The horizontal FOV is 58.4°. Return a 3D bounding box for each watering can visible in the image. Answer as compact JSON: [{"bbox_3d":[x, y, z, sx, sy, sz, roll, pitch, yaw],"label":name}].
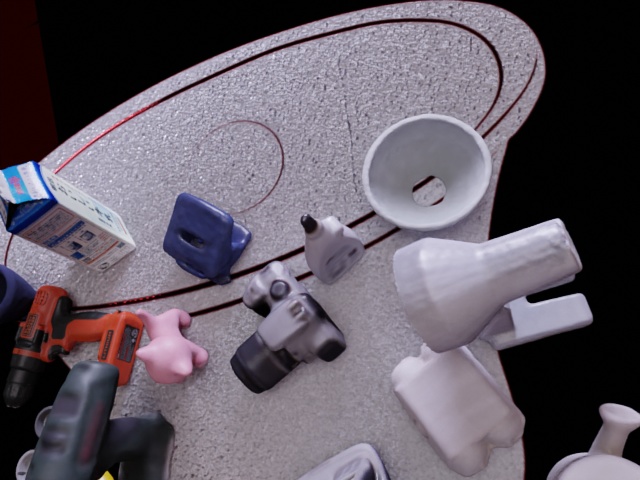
[{"bbox_3d":[0.274,0.249,0.547,0.100,0.194,0.173,-13,68,12],"label":"watering can"}]

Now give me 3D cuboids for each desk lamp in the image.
[{"bbox_3d":[0.195,0.051,0.631,0.203,0.214,0.118,-18,67,9],"label":"desk lamp"}]

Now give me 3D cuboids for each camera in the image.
[{"bbox_3d":[-0.060,0.119,0.741,0.137,0.101,0.143,-41,65,-1],"label":"camera"}]

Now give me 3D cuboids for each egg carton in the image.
[{"bbox_3d":[0.157,0.190,0.671,0.107,0.069,0.150,-39,65,0],"label":"egg carton"}]

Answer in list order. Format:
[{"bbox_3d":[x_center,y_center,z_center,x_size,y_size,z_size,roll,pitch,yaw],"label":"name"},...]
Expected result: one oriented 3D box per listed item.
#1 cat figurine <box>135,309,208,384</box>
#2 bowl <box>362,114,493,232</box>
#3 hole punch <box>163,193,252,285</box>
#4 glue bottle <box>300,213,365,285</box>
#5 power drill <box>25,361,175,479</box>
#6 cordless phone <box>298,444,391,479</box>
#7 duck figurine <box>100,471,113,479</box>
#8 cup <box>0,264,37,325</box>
[{"bbox_3d":[-0.207,0.144,0.764,0.067,0.118,0.127,-37,65,1],"label":"cat figurine"},{"bbox_3d":[0.145,-0.079,0.768,0.167,0.075,0.167,-5,70,14],"label":"bowl"},{"bbox_3d":[-0.168,-0.001,0.820,0.108,0.091,0.101,26,80,23],"label":"hole punch"},{"bbox_3d":[0.007,0.003,0.724,0.078,0.173,0.037,-42,65,-1],"label":"glue bottle"},{"bbox_3d":[-0.261,0.268,0.685,0.075,0.209,0.229,-3,70,15],"label":"power drill"},{"bbox_3d":[0.002,0.287,0.616,0.147,0.185,0.094,-35,65,2],"label":"cordless phone"},{"bbox_3d":[-0.315,0.341,0.742,0.077,0.086,0.104,-29,66,4],"label":"duck figurine"},{"bbox_3d":[-0.474,0.104,0.867,0.091,0.095,0.118,4,72,17],"label":"cup"}]
